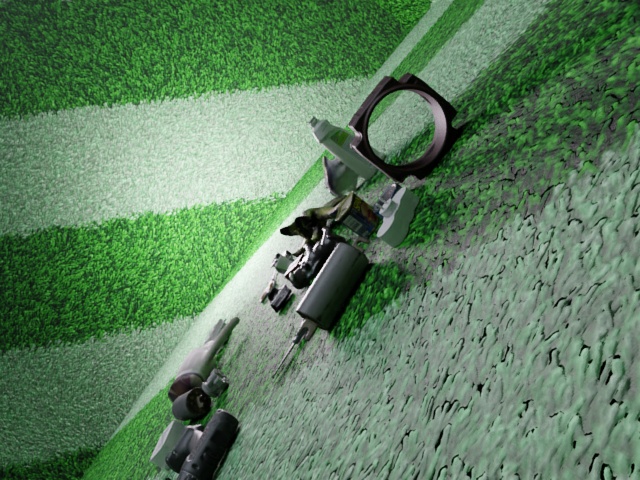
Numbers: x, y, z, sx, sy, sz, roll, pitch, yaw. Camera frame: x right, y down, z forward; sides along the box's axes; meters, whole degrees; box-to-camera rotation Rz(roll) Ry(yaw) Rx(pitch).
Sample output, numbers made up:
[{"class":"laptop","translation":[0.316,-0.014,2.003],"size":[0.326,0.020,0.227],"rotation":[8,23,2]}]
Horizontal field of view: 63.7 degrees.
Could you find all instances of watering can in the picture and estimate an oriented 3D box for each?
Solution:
[{"class":"watering can","translation":[-0.393,0.412,1.719],"size":[0.342,0.103,0.229],"rotation":[-48,13,25]}]

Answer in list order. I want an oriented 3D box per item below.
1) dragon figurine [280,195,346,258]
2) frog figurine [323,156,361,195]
[{"class":"dragon figurine","translation":[0.005,-0.083,1.647],"size":[0.404,0.121,0.248],"rotation":[-31,15,43]},{"class":"frog figurine","translation":[0.094,-0.216,1.640],"size":[0.159,0.136,0.124],"rotation":[-10,16,-3]}]
